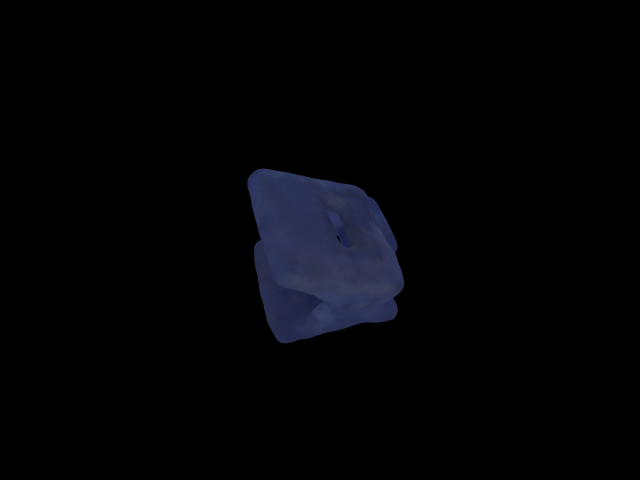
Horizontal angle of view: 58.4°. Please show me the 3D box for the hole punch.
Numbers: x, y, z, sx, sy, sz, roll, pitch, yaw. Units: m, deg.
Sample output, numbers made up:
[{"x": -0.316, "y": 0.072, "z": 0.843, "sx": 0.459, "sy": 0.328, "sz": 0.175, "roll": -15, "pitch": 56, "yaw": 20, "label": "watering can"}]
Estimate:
[{"x": 0.004, "y": 0.001, "z": 0.400, "sx": 0.101, "sy": 0.091, "sz": 0.108, "roll": -12, "pitch": 50, "yaw": -10, "label": "hole punch"}]
